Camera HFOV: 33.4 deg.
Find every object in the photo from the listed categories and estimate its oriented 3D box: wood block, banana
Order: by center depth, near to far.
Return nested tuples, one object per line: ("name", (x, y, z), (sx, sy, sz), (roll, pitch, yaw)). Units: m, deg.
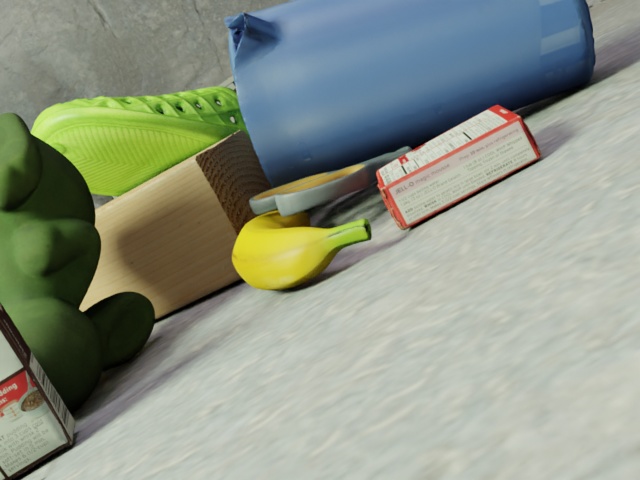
("banana", (-0.021, 0.005, 0.659), (0.069, 0.037, 0.198), (-12, 7, -11))
("wood block", (-0.132, 0.009, 0.796), (0.206, 0.091, 0.090), (-26, 8, 26))

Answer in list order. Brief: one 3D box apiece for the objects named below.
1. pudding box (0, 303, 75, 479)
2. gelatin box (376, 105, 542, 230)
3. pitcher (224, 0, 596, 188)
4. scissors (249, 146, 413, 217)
("pudding box", (-0.187, 0.074, 0.526), (0.090, 0.113, 0.039), (-30, 12, -8))
("gelatin box", (0.077, -0.043, 0.618), (0.089, 0.030, 0.073), (-29, 10, 6))
("pitcher", (0.064, -0.122, 0.760), (0.243, 0.145, 0.149), (-16, 9, 7))
("scissors", (0.035, -0.048, 0.715), (0.096, 0.016, 0.201), (-9, 11, 45))
